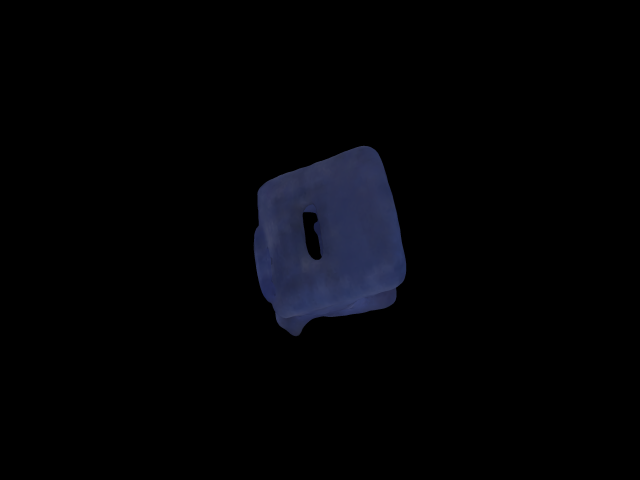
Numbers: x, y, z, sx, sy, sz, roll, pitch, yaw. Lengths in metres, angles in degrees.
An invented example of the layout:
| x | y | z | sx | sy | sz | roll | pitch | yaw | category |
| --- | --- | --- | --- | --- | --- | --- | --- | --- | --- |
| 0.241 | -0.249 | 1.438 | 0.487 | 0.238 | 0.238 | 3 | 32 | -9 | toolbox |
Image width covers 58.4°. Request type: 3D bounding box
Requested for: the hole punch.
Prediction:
| x | y | z | sx | sy | sz | roll | pitch | yaw | category |
| --- | --- | --- | --- | --- | --- | --- | --- | --- | --- |
| 0.004 | 0.001 | 0.400 | 0.101 | 0.091 | 0.108 | -10 | 70 | -3 | hole punch |
